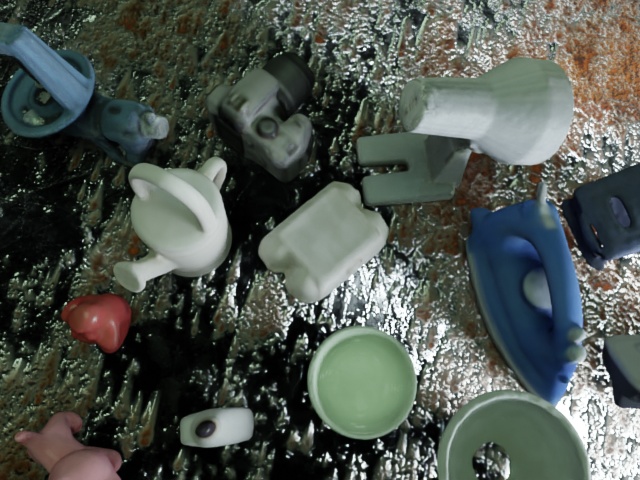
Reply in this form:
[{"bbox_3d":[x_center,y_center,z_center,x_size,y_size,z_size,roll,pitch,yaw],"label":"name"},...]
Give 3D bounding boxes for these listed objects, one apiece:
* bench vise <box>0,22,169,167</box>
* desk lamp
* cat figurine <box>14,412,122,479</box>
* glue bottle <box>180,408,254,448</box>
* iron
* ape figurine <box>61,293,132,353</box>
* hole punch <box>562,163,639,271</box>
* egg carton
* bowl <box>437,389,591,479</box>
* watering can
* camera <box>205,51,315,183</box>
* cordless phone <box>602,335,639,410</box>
[{"bbox_3d":[-0.283,-0.180,0.662,0.207,0.220,0.121,-1,73,-4],"label":"bench vise"},{"bbox_3d":[0.159,-0.124,0.678,0.203,0.213,0.118,-7,73,-6],"label":"desk lamp"},{"bbox_3d":[-0.259,0.235,0.590,0.127,0.118,0.067,35,74,7],"label":"cat figurine"},{"bbox_3d":[-0.110,0.192,0.585,0.078,0.173,0.037,-6,73,-5],"label":"glue bottle"},{"bbox_3d":[0.261,0.064,0.665,0.118,0.141,0.258,-10,74,-6],"label":"iron"},{"bbox_3d":[-0.255,0.091,0.648,0.076,0.092,0.077,-33,78,-12],"label":"ape figurine"},{"bbox_3d":[0.380,-0.029,0.728,0.101,0.091,0.108,-17,75,-9],"label":"hole punch"},{"bbox_3d":[0.006,0.003,0.704,0.150,0.069,0.107,-41,80,-14],"label":"egg carton"},{"bbox_3d":[0.205,0.253,0.639,0.167,0.075,0.167,1,73,-3],"label":"bowl"},{"bbox_3d":[-0.158,-0.021,0.635,0.101,0.194,0.173,9,73,-1],"label":"watering can"},{"bbox_3d":[-0.057,-0.173,0.737,0.143,0.101,0.137,38,75,8],"label":"camera"},{"bbox_3d":[0.418,0.140,0.630,0.147,0.185,0.094,-1,73,-4],"label":"cordless phone"}]
